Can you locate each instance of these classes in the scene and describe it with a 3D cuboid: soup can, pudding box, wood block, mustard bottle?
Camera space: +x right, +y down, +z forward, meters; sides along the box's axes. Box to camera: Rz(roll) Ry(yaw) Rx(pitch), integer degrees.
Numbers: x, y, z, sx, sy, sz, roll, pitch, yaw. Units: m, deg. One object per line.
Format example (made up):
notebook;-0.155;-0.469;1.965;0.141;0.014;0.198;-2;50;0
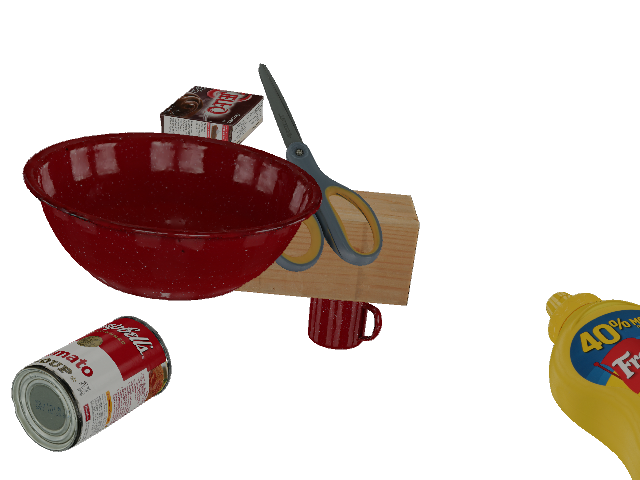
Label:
soup can;-0.169;0.105;0.792;0.069;0.068;0.102;0;17;33
pudding box;-0.126;-0.144;1.254;0.090;0.039;0.113;9;29;13
wood block;-0.014;0.000;1.061;0.206;0.091;0.090;6;21;-3
mustard bottle;0.190;0.085;0.621;0.096;0.058;0.192;-17;33;-15

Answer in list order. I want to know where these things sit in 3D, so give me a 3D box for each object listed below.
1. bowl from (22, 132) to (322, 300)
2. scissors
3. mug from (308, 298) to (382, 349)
bowl;-0.082;-0.010;0.590;0.162;0.055;0.162;7;21;-3
scissors;-0.029;-0.053;0.835;0.096;0.202;0.016;-28;-24;-22
mug;0.035;0.106;1.511;0.117;0.081;0.093;17;23;28
